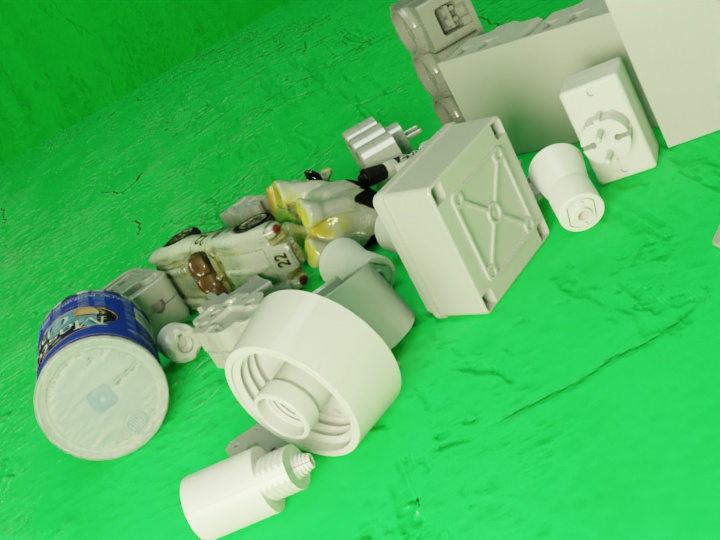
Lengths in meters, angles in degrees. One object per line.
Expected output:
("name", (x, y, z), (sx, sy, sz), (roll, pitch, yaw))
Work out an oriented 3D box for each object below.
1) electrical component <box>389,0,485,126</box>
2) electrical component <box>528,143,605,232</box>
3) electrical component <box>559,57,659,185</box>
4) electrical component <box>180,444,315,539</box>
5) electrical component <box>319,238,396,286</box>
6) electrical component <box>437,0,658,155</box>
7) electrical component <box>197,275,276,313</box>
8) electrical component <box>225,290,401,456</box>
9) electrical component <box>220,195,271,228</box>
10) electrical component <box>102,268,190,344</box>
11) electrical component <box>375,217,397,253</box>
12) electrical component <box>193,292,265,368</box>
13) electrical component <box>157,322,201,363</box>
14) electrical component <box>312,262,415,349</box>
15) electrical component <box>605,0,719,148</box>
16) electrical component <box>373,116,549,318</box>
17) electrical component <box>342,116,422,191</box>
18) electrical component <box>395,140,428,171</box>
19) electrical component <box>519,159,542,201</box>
("electrical component", (0.093, -0.211, 1.097), (0.062, 0.150, 0.089), (-31, 21, -6))
("electrical component", (0.157, -0.060, 0.807), (0.044, 0.044, 0.065), (-26, 40, 9))
("electrical component", (0.190, -0.106, 0.822), (0.047, 0.083, 0.075), (-18, 24, 28))
("electrical component", (-0.065, 0.133, 0.666), (0.081, 0.043, 0.043), (-25, 21, 12))
("electrical component", (0.000, 0.000, 0.891), (0.044, 0.044, 0.065), (-37, 27, -18))
("electrical component", (0.177, -0.172, 0.960), (0.186, 0.105, 0.060), (-7, 30, 46))
("electrical component", (-0.099, 0.038, 0.934), (0.064, 0.042, 0.081), (-33, 21, -17))
("electrical component", (-0.035, 0.072, 0.683), (0.108, 0.108, 0.060), (-8, 35, 44))
("electrical component", (-0.108, -0.044, 1.112), (0.048, 0.055, 0.066), (-40, 23, -26))
("electrical component", (-0.212, 0.038, 1.054), (0.054, 0.059, 0.095), (-40, 23, -25))
("electrical component", (0.043, -0.032, 0.900), (0.045, 0.045, 0.055), (-36, 22, -15))
("electrical component", (-0.091, 0.057, 0.855), (0.078, 0.057, 0.058), (-4, 32, 48))
("electrical component", (-0.168, 0.064, 0.973), (0.035, 0.035, 0.061), (-38, 19, -21))
("electrical component", (-0.014, 0.041, 0.805), (0.099, 0.064, 0.099), (-36, 2, 2))
("electrical component", (0.252, -0.202, 0.815), (0.105, 0.186, 0.060), (-19, 23, 27))
("electrical component", (0.076, -0.039, 0.783), (0.056, 0.108, 0.108), (-5, 32, 43))
("electrical component", (0.031, -0.132, 1.135), (0.074, 0.052, 0.138), (-30, 21, 0))
("electrical component", (0.079, -0.102, 1.018), (0.081, 0.042, 0.063), (-22, 21, 18))
("electrical component", (0.104, -0.064, 0.868), (0.081, 0.063, 0.042), (-22, 21, 19))
